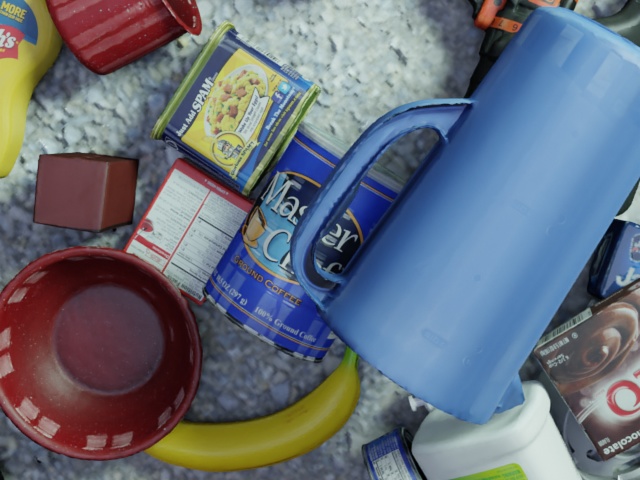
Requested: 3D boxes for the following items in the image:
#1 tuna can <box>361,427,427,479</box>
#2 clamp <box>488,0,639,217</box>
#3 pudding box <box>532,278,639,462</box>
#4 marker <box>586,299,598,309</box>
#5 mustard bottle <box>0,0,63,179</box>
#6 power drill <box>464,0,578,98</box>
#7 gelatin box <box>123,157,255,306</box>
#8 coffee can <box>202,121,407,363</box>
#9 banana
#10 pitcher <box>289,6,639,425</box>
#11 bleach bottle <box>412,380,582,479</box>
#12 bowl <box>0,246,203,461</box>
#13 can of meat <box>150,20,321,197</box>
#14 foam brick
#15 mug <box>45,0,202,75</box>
[{"bbox_3d":[0.064,0.180,0.772,0.034,0.086,0.086,-28,91,6],"label":"tuna can"},{"bbox_3d":[0.234,-0.126,0.740,0.210,0.036,0.164,-36,116,-3],"label":"clamp"},{"bbox_3d":[0.212,0.079,0.708,0.114,0.039,0.090,-33,90,15],"label":"pudding box"},{"bbox_3d":[0.251,0.074,0.774,0.121,0.020,0.020,22,96,5],"label":"marker"},{"bbox_3d":[-0.245,-0.148,0.797,0.096,0.058,0.192,25,96,5],"label":"mustard bottle"},{"bbox_3d":[0.088,-0.184,0.757,0.187,0.057,0.184,25,93,2],"label":"power drill"},{"bbox_3d":[-0.096,-0.006,0.805,0.073,0.030,0.089,32,97,2],"label":"gelatin box"},{"bbox_3d":[-0.005,0.001,0.757,0.103,0.102,0.140,32,98,3],"label":"coffee can"},{"bbox_3d":[-0.048,0.139,0.809,0.198,0.037,0.069,-22,73,6],"label":"banana"},{"bbox_3d":[0.105,-0.023,0.662,0.145,0.149,0.243,38,100,34],"label":"pitcher"},{"bbox_3d":[0.165,0.223,0.754,0.103,0.068,0.251,-21,106,35],"label":"bleach bottle"},{"bbox_3d":[-0.165,0.081,0.802,0.162,0.055,0.162,0,97,2],"label":"bowl"},{"bbox_3d":[-0.060,-0.094,0.780,0.084,0.057,0.102,34,98,1],"label":"can of meat"},{"bbox_3d":[-0.171,-0.037,0.787,0.053,0.078,0.051,8,97,6],"label":"foam brick"},{"bbox_3d":[-0.146,-0.181,0.774,0.081,0.093,0.117,-25,61,13],"label":"mug"}]
